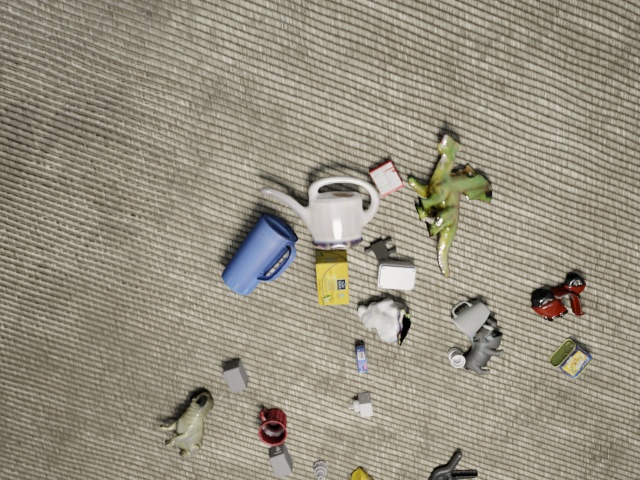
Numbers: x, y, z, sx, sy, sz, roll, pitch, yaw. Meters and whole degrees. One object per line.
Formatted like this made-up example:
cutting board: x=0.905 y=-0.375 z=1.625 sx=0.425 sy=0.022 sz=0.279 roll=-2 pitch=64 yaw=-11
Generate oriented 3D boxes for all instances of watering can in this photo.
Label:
watering can: x=0.005 y=-0.077 z=1.523 sx=0.348 sy=0.105 sz=0.222 roll=-4 pitch=104 yaw=0

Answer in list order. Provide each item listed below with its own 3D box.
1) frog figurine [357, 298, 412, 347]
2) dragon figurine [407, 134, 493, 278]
frog figurine: x=0.200 y=0.250 z=1.618 sx=0.160 sy=0.124 sz=0.135 roll=10 pitch=118 yaw=35
dragon figurine: x=0.404 y=-0.111 z=1.524 sx=0.243 sy=0.123 sz=0.406 roll=-22 pitch=104 yaw=-3
